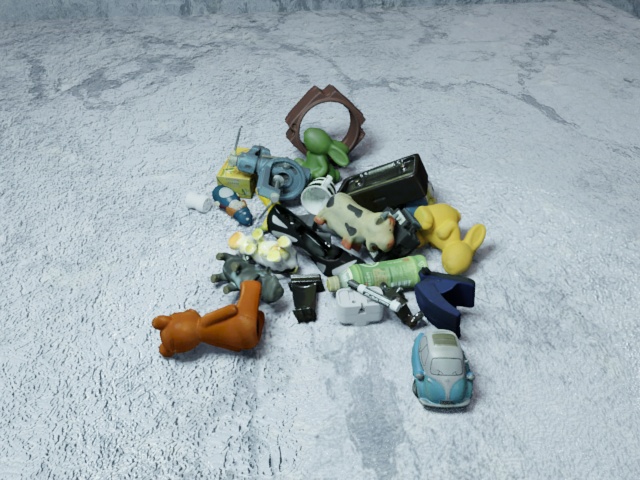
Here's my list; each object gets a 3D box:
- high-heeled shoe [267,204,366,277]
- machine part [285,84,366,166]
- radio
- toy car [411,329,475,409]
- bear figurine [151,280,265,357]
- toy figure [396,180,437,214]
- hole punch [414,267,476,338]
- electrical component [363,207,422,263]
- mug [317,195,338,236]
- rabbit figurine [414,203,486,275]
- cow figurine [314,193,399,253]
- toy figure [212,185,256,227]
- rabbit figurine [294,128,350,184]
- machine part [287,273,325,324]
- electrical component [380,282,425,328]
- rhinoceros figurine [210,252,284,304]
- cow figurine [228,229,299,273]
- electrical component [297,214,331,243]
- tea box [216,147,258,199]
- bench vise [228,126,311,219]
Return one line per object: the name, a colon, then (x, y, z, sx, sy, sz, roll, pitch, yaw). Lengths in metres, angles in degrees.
high-heeled shoe: (-0.002, -0.004, 1.215, 0.249, 0.145, 0.086, 10, 37, 15)
machine part: (0.016, -0.327, 1.556, 0.201, 0.201, 0.087, -45, 30, 15)
radio: (0.158, -0.135, 1.368, 0.230, 0.073, 0.131, -15, 29, 27)
toy car: (0.223, 0.217, 0.975, 0.109, 0.102, 0.162, 3, 40, 1)
bear figurine: (-0.211, 0.159, 1.035, 0.196, 0.120, 0.132, -2, 35, 5)
toy figure: (0.239, -0.097, 1.392, 0.089, 0.082, 0.180, -1, 39, 30)
hole punch: (0.244, 0.128, 1.075, 0.116, 0.142, 0.092, 12, 61, 24)
electrical component: (0.167, -0.009, 1.240, 0.058, 0.134, 0.115, 30, 24, -39)
mug: (0.053, -0.059, 1.326, 0.107, 0.109, 0.081, 21, 38, 6)
rabbit figurine: (0.304, 0.008, 1.258, 0.162, 0.121, 0.173, -4, 51, -21)
cow figurine: (0.092, -0.039, 1.212, 0.195, 0.127, 0.085, 41, 19, 30)
toy figure: (-0.227, -0.089, 1.395, 0.064, 0.057, 0.155, -48, 53, -4)
rabbit figurine: (0.002, -0.225, 1.477, 0.159, 0.170, 0.121, 2, 39, 2)
machine part: (-0.031, 0.118, 1.149, 0.084, 0.039, 0.139, 6, 37, -2)
electrical component: (0.171, 0.133, 1.113, 0.045, 0.078, 0.102, -33, 39, -4)
rhinoceros figurine: (-0.154, 0.084, 1.148, 0.112, 0.073, 0.191, 12, 7, -44)
cow figurine: (-0.128, 0.027, 1.227, 0.168, 0.098, 0.068, 15, 64, 33)
electrical component: (-0.027, -0.022, 1.297, 0.119, 0.074, 0.048, 6, 39, 13)
tea box: (-0.218, -0.191, 1.514, 0.098, 0.068, 0.170, 6, 38, 7)
bench vise: (-0.130, -0.162, 1.357, 0.223, 0.128, 0.241, 23, 28, -14)
